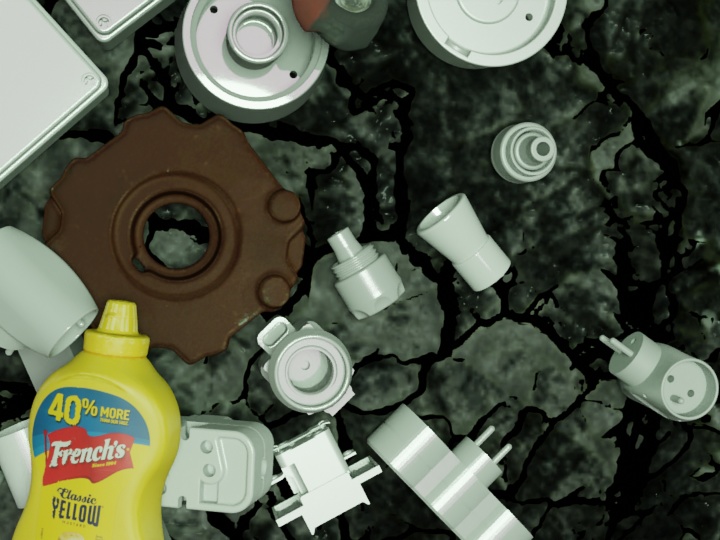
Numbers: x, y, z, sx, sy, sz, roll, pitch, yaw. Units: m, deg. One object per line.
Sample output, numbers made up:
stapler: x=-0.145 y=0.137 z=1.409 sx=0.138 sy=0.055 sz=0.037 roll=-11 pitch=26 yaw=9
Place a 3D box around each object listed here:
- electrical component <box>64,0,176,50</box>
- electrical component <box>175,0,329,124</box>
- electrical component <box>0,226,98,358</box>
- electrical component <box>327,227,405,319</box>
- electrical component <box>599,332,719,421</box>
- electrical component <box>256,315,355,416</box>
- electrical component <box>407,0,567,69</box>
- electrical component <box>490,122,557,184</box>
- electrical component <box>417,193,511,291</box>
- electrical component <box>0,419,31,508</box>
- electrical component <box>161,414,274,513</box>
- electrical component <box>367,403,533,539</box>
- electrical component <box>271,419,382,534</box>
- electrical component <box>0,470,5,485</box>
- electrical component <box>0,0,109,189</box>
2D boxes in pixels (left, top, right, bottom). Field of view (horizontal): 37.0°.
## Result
electrical component: x=-0.163 y=-0.222 z=0.717 sx=0.109 sy=0.056 sz=0.108 roll=-39 pitch=98 yaw=-6
electrical component: x=-0.072 y=-0.157 z=0.734 sx=0.108 sy=0.060 sz=0.108 roll=0 pitch=92 yaw=-10
electrical component: x=-0.218 y=0.025 z=0.690 sx=0.077 sy=0.043 sz=0.079 roll=43 pitch=124 yaw=2
electrical component: x=0.000 y=0.000 z=0.762 sx=0.043 sy=0.043 sz=0.062 roll=-32 pitch=96 yaw=-7
electrical component: x=0.210 y=0.071 z=0.785 sx=0.079 sy=0.077 sz=0.043 roll=35 pitch=87 yaw=-9
electrical component: x=-0.037 y=0.068 z=0.751 sx=0.058 sy=0.057 sz=0.078 roll=-44 pitch=99 yaw=-6
electrical component: x=0.085 y=-0.194 z=0.760 sx=0.108 sy=0.060 sz=0.108 roll=0 pitch=93 yaw=-10
electrical component: x=0.121 y=-0.084 z=0.770 sx=0.043 sy=0.062 sz=0.043 roll=0 pitch=92 yaw=-10
electrical component: x=0.078 y=-0.017 z=0.777 sx=0.044 sy=0.044 sz=0.065 roll=-42 pitch=103 yaw=-6
electrical component: x=-0.215 y=0.143 z=0.730 sx=0.043 sy=0.043 sz=0.081 roll=-21 pitch=96 yaw=-9
electrical component: x=-0.109 y=0.129 z=0.731 sx=0.095 sy=0.059 sz=0.053 roll=3 pitch=91 yaw=11
electrical component: x=0.077 y=0.145 z=0.777 sx=0.074 sy=0.052 sz=0.138 roll=-44 pitch=99 yaw=-6
electrical component: x=-0.030 y=0.145 z=0.763 sx=0.081 sy=0.042 sz=0.063 roll=-27 pitch=95 yaw=-9
electrical component: x=-0.289 y=0.135 z=0.707 sx=0.096 sy=0.062 sz=0.061 roll=35 pitch=86 yaw=-10
electrical component: x=-0.241 y=-0.125 z=0.708 sx=0.109 sy=0.056 sz=0.108 roll=-43 pitch=99 yaw=-6
